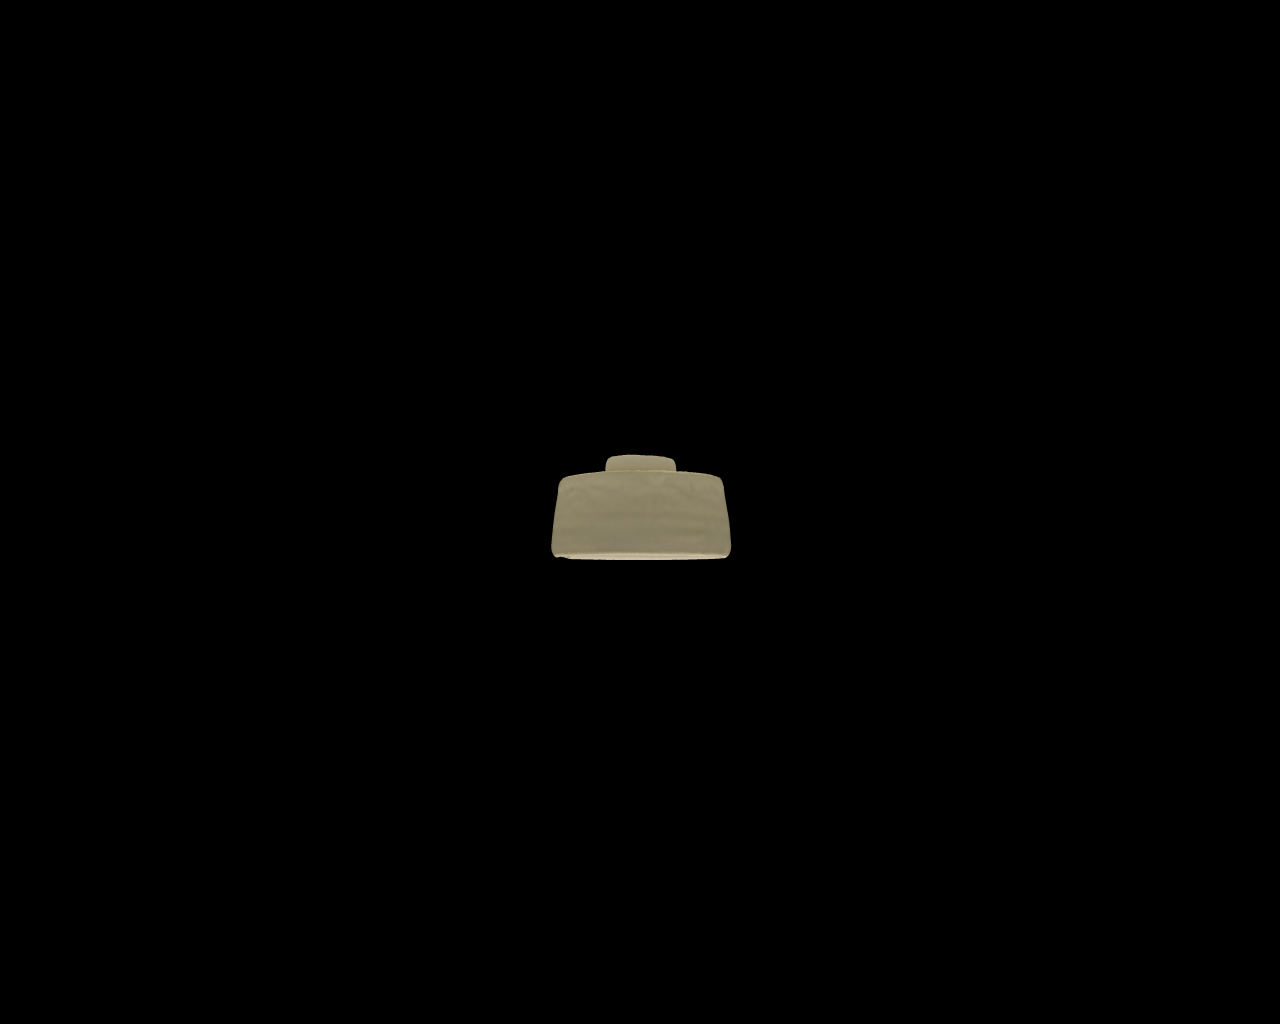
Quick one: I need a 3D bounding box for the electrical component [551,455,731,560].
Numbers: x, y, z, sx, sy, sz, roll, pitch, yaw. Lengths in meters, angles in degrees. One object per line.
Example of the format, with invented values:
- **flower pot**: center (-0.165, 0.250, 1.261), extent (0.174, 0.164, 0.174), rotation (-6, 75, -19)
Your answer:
- **electrical component**: center (0.001, -0.003, 0.650), extent (0.108, 0.060, 0.108), rotation (0, -4, 0)
